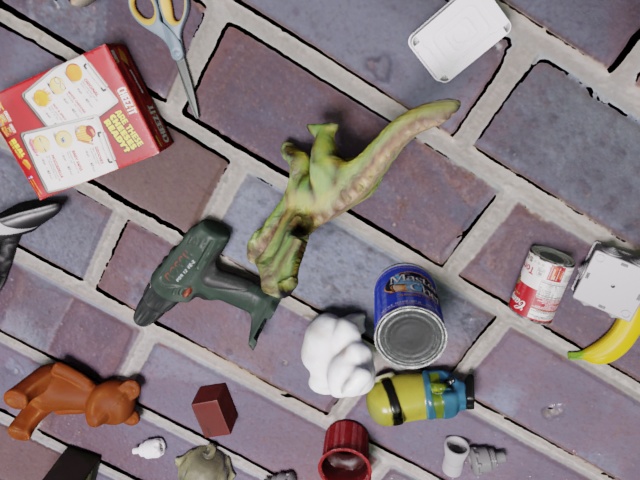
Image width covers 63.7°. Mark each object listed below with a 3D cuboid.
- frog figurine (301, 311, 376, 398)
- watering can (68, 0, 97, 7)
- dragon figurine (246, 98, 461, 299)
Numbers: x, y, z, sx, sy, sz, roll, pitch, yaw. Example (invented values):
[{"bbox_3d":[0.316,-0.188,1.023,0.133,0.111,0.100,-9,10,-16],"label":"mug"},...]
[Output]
[{"bbox_3d":[0.026,0.192,0.812,0.122,0.162,0.135,29,111,-5],"label":"frog figurine"},{"bbox_3d":[-0.374,-0.395,0.669,0.223,0.106,0.344,41,108,-10],"label":"watering can"},{"bbox_3d":[0.002,-0.033,0.665,0.121,0.408,0.246,28,73,-21],"label":"dragon figurine"}]
